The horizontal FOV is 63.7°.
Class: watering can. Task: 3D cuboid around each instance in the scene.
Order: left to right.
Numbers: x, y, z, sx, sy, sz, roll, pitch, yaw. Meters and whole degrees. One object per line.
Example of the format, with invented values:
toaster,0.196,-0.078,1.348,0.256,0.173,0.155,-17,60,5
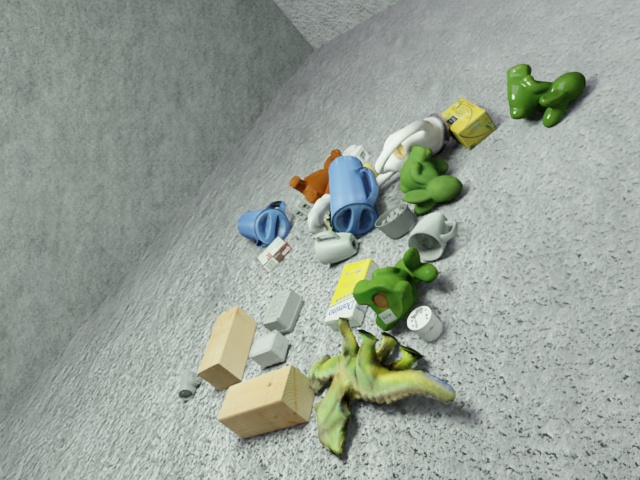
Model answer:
watering can,0.244,-0.244,1.479,0.226,0.105,0.341,-28,-15,-20

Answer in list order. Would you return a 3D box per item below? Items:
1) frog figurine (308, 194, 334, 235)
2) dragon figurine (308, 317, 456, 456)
frog figurine,0.005,-0.081,1.618,0.160,0.121,0.138,22,88,51
dragon figurine,0.080,0.296,0.986,0.243,0.121,0.413,-64,24,0
